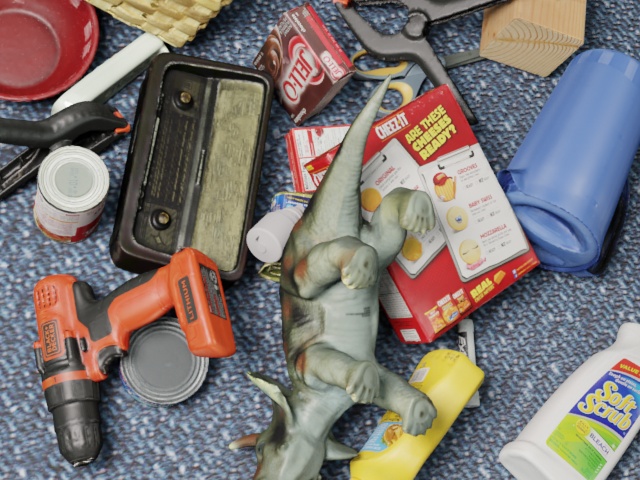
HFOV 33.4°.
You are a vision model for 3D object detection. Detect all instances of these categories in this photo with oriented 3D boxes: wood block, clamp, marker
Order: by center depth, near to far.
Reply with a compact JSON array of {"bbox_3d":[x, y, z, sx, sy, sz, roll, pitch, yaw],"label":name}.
[{"bbox_3d":[-0.263,-0.099,1.032,0.171,0.120,0.039,-31,75,-26],"label":"clamp"},{"bbox_3d":[0.157,0.118,1.141,0.020,0.020,0.121,3,73,-16],"label":"marker"},{"bbox_3d":[0.118,-0.242,1.178,0.210,0.036,0.164,29,94,14],"label":"clamp"},{"bbox_3d":[0.254,-0.311,1.252,0.090,0.090,0.206,15,67,-15],"label":"wood block"}]

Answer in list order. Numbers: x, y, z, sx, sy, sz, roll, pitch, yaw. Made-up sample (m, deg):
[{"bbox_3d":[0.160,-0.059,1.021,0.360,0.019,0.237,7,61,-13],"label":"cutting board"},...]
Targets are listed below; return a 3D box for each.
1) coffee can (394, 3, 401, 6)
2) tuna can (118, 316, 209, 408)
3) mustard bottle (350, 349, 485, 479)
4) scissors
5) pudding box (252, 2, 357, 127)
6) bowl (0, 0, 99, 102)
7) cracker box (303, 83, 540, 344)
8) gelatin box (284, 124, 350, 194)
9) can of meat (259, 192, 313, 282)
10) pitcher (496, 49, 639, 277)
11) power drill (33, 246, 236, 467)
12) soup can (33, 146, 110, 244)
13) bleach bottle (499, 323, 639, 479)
[{"bbox_3d":[0.118,-0.353,1.223,0.102,0.103,0.140,15,70,-12],"label":"coffee can"},{"bbox_3d":[-0.153,0.120,1.041,0.086,0.034,0.086,5,73,-15],"label":"tuna can"},{"bbox_3d":[0.083,0.197,1.053,0.058,0.096,0.191,43,67,-9],"label":"mustard bottle"},{"bbox_3d":[0.129,-0.183,1.222,0.201,0.016,0.096,0,71,-16],"label":"scissors"},{"bbox_3d":[-0.018,-0.184,1.127,0.039,0.114,0.090,-32,85,-26],"label":"pudding box"},{"bbox_3d":[-0.307,-0.205,1.079,0.162,0.055,0.162,5,73,-15],"label":"bowl"},{"bbox_3d":[0.105,-0.025,1.089,0.164,0.072,0.213,-32,97,-25],"label":"cracker box"},{"bbox_3d":[0.011,-0.085,1.152,0.089,0.030,0.073,-6,78,-19],"label":"gelatin box"},{"bbox_3d":[-0.007,0.001,1.107,0.102,0.057,0.084,11,70,-13],"label":"can of meat"},{"bbox_3d":[0.292,-0.087,1.192,0.145,0.149,0.242,24,64,14],"label":"pitcher"},{"bbox_3d":[-0.174,0.098,0.979,0.188,0.057,0.184,-20,71,15],"label":"power drill"},{"bbox_3d":[-0.240,-0.042,1.026,0.068,0.102,0.068,5,72,-15],"label":"soup can"},{"bbox_3d":[0.302,0.169,1.147,0.102,0.068,0.250,43,65,-1],"label":"bleach bottle"}]
